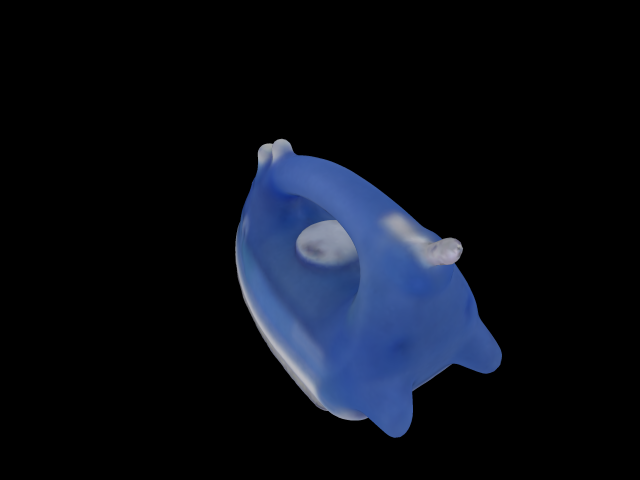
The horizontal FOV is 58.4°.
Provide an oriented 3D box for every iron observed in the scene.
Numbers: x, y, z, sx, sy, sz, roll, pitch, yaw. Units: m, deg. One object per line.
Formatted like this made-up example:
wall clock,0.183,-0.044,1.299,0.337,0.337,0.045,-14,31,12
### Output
iron,0.004,0.001,0.400,0.119,0.141,0.257,-25,44,-28
